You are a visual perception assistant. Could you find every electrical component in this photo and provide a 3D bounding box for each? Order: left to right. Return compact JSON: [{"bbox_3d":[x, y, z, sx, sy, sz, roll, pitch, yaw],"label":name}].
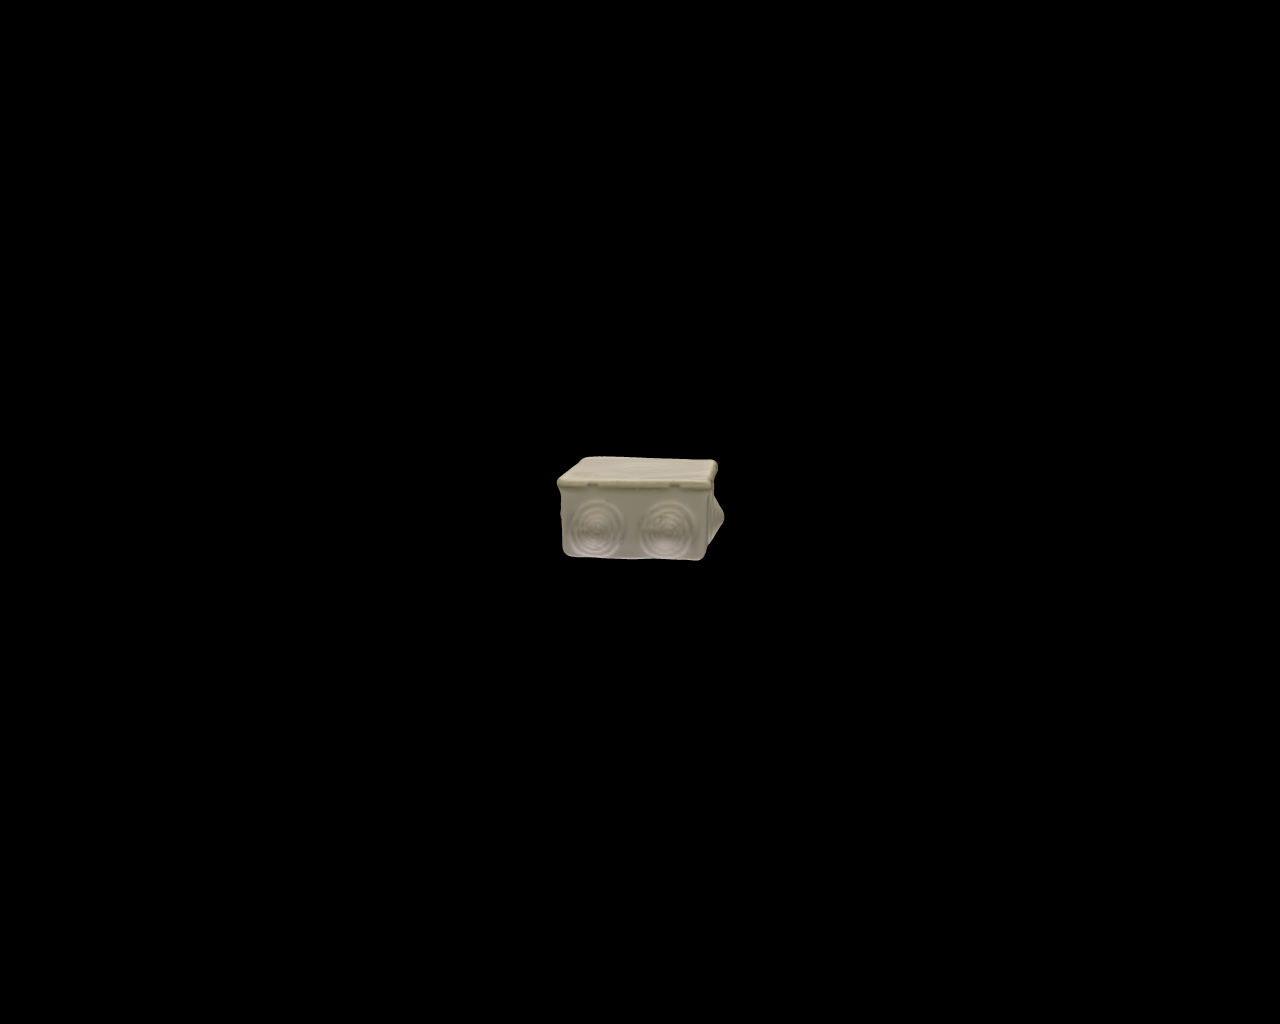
[{"bbox_3d":[0.001,-0.003,0.650,0.100,0.048,0.100,1,12,7],"label":"electrical component"}]
